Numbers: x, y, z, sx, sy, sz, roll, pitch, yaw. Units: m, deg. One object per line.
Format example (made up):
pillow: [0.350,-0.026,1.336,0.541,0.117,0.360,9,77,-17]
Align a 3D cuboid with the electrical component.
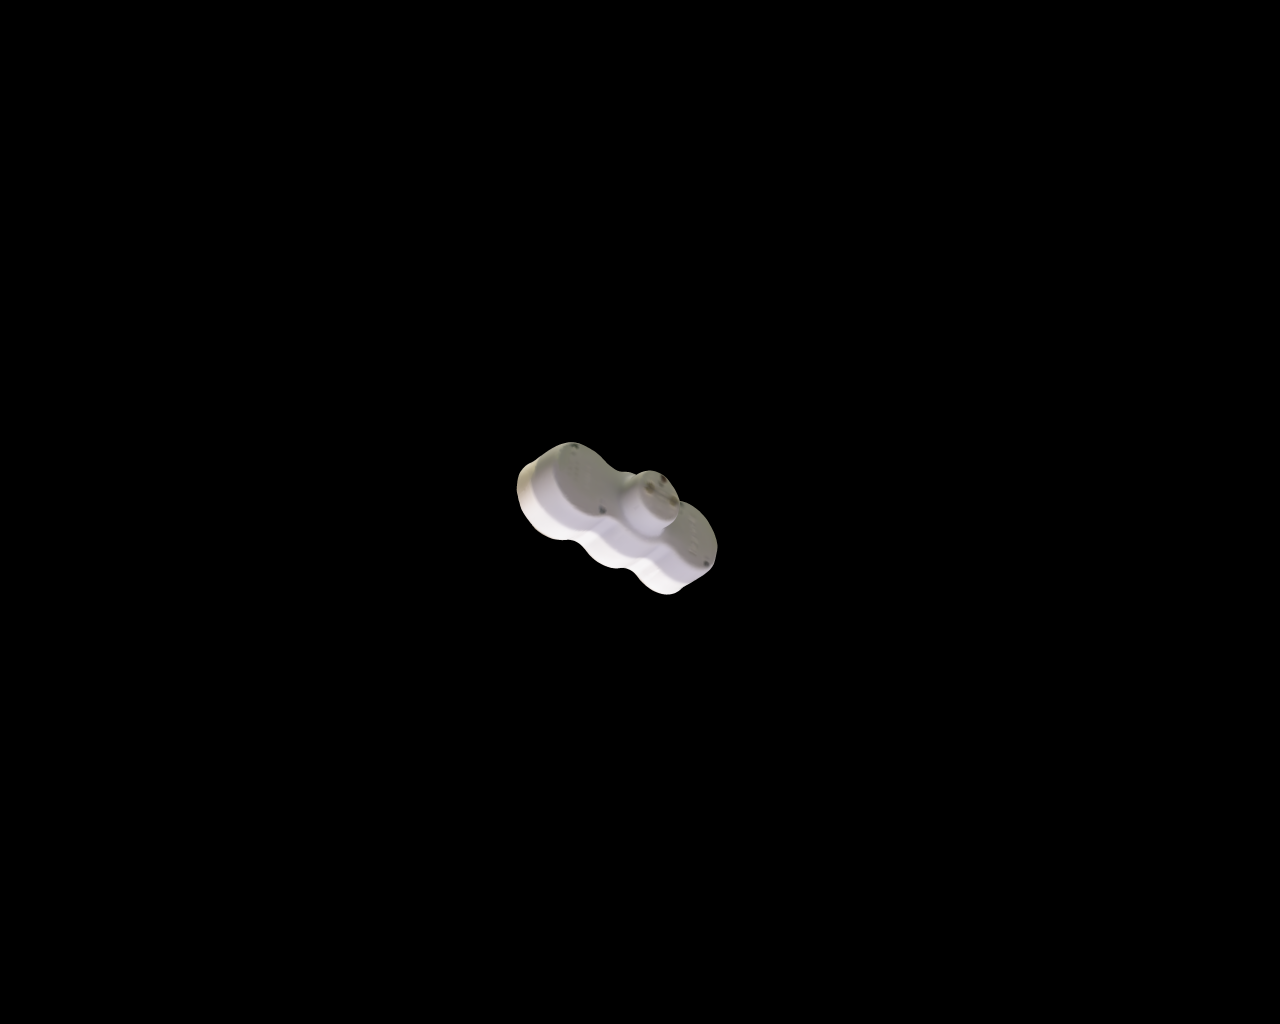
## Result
electrical component: [0.001,-0.003,0.650,0.138,0.052,0.073,29,-46,-33]
